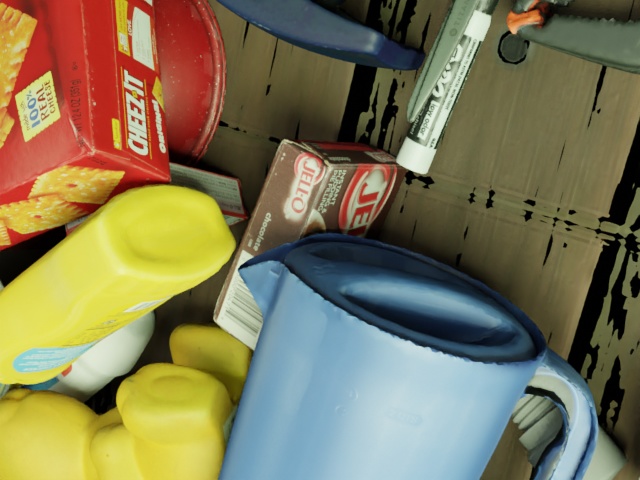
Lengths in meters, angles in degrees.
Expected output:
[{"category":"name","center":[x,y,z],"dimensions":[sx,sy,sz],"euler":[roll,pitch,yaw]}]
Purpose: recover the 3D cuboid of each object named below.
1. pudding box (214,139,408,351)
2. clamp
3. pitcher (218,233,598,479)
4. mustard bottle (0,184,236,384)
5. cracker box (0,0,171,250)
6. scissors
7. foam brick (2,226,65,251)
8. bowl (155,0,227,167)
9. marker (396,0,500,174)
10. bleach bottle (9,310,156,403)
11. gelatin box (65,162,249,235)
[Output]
[{"category":"pudding box","center":[-0.004,0.001,0.591],"dimensions":[0.039,0.089,0.113],"euler":[33,109,26]},{"category":"clamp","center":[0.188,-0.144,0.500],"dimensions":[0.210,0.036,0.164],"euler":[-8,89,31]},{"category":"pitcher","center":[0.018,0.131,0.536],"dimensions":[0.149,0.144,0.243],"euler":[37,115,46]},{"category":"mustard bottle","center":[-0.141,0.036,0.604],"dimensions":[0.192,0.096,0.058],"euler":[-33,81,35]},{"category":"cracker box","center":[-0.194,-0.082,0.623],"dimensions":[0.214,0.072,0.164],"euler":[-18,68,27]},{"category":"scissors","center":[0.079,-0.167,0.556],"dimensions":[0.096,0.016,0.202],"euler":[45,103,27]},{"category":"foam brick","center":[-0.209,-0.028,0.717],"dimensions":[0.051,0.078,0.053],"euler":[42,110,22]},{"category":"bowl","center":[-0.140,-0.105,0.684],"dimensions":[0.162,0.055,0.162],"euler":[2,94,30]},{"category":"marker","center":[0.073,-0.094,0.580],"dimensions":[0.020,0.020,0.121],"euler":[30,108,25]},{"category":"bleach bottle","center":[-0.201,0.078,0.729],"dimensions":[0.251,0.068,0.102],"euler":[-34,75,25]},{"category":"gelatin box","center":[-0.099,-0.019,0.645],"dimensions":[0.073,0.089,0.030],"euler":[-22,74,29]}]
